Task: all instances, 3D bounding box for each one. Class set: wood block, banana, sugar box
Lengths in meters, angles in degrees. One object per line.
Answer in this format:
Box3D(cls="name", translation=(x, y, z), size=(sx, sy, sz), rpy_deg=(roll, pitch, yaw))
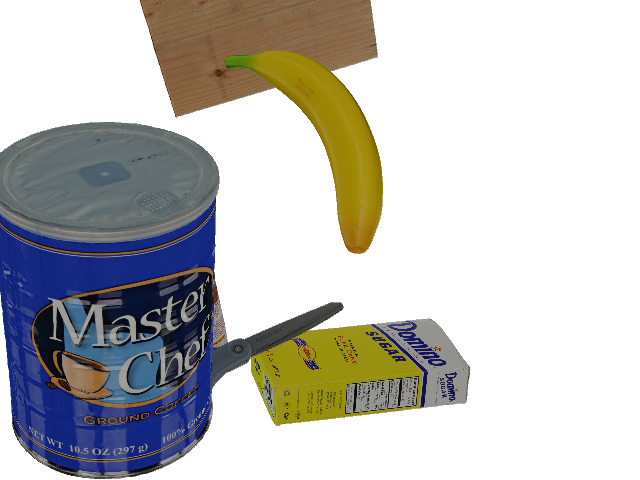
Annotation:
Box3D(cls="wood block", translation=(-0.059, -0.206, 1.031), size=(0.206, 0.090, 0.091), rpy_deg=(-17, -43, -5))
Box3D(cls="banana", translation=(0.003, -0.080, 0.811), size=(0.069, 0.198, 0.037), rpy_deg=(-34, -23, 0))
Box3D(cls="sugar box", translation=(0.033, 0.113, 0.946), size=(0.176, 0.048, 0.093), rpy_deg=(-7, 27, -14))

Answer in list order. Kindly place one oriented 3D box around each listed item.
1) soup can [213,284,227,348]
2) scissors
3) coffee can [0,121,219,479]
Box3D(cls="soup can", translation=(-0.139, 0.087, 1.156), size=(0.068, 0.102, 0.068), rpy_deg=(-7, 24, 3))
Box3D(cls="scissors", translation=(-0.082, 0.078, 0.812), size=(0.096, 0.016, 0.201), rpy_deg=(38, 54, 20))
Box3D(cls="coffee can", translation=(-0.101, 0.028, 0.514), size=(0.103, 0.140, 0.103), rpy_deg=(3, 32, -2))
